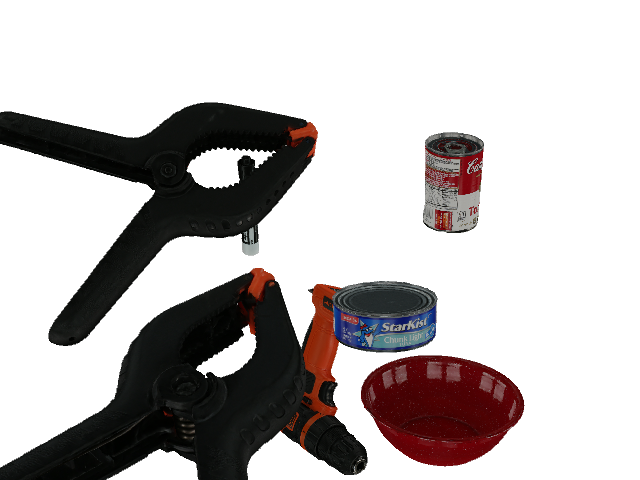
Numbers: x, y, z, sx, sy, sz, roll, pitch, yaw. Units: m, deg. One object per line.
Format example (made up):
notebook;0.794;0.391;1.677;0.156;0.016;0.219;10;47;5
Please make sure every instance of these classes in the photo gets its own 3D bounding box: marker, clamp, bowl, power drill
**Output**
marker;-0.078;-0.038;1.156;0.020;0.121;0.020;-1;34;0
clamp;-0.099;-0.027;0.682;0.209;0.164;0.036;-12;-21;-10
bowl;0.120;0.177;1.069;0.162;0.055;0.162;1;24;0
power drill;0.015;0.158;1.245;0.057;0.188;0.185;15;10;-44
clamp;-0.047;0.078;0.431;0.120;0.039;0.171;25;48;18

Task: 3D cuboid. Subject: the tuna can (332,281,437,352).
tuna can;0.053;0.062;0.874;0.086;0.034;0.086;-1;15;0

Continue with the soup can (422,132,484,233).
soup can;0.155;-0.068;1.256;0.068;0.102;0.068;0;27;0
